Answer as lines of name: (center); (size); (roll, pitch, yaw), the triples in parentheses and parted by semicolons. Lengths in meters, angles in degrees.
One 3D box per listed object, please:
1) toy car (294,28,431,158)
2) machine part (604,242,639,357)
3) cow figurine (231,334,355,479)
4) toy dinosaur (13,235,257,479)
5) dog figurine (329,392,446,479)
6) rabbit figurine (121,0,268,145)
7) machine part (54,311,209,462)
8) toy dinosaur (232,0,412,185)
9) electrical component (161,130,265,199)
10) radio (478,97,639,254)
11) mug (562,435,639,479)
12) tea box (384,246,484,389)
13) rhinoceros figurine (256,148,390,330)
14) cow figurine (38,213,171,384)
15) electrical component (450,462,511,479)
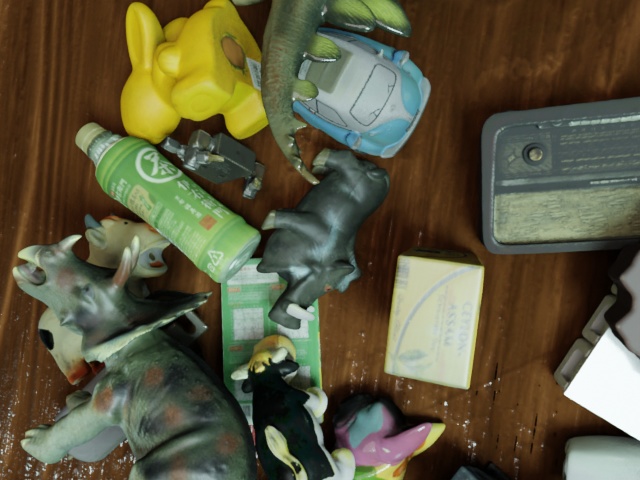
toy car: (0.025, -0.157, 0.529); (0.162, 0.103, 0.109); (32, 97, 9)
machine part: (0.320, 0.051, 0.417); (0.180, 0.056, 0.179); (1, 94, 13)
cow figurine: (-0.037, 0.158, 0.501); (0.068, 0.098, 0.167); (-34, 57, 8)
toy dinosaur: (-0.129, 0.175, 0.466); (0.192, 0.131, 0.405); (-40, 72, 6)
dog figurine: (0.046, 0.264, 0.526); (0.219, 0.108, 0.192); (-41, 59, 7)
rabbit figurine: (-0.154, -0.170, 0.569); (0.173, 0.122, 0.162); (-24, 85, 32)
machine part: (-0.215, 0.169, 0.607); (0.243, 0.079, 0.079); (-43, 82, 10)
toy dinosaur: (0.010, -0.264, 0.480); (0.199, 0.105, 0.471); (14, 72, 15)
electrical component: (-0.106, -0.079, 0.566); (0.078, 0.102, 0.045); (-10, 65, 32)
radio: (0.262, -0.059, 0.488); (0.230, 0.073, 0.131); (-4, 92, 12)
mug: (0.281, 0.231, 0.496); (0.107, 0.081, 0.109); (8, 109, 24)
tea box: (0.105, 0.058, 0.480); (0.068, 0.169, 0.098); (8, 95, 15)
rhinoceros figurine: (-0.001, -0.002, 0.549); (0.112, 0.073, 0.190); (32, 87, -3)
cow figurine: (-0.243, 0.054, 0.611); (0.195, 0.085, 0.127); (-44, 88, 11)
electrical component: (0.136, 0.252, 0.504); (0.048, 0.119, 0.075); (40, 99, 41)
